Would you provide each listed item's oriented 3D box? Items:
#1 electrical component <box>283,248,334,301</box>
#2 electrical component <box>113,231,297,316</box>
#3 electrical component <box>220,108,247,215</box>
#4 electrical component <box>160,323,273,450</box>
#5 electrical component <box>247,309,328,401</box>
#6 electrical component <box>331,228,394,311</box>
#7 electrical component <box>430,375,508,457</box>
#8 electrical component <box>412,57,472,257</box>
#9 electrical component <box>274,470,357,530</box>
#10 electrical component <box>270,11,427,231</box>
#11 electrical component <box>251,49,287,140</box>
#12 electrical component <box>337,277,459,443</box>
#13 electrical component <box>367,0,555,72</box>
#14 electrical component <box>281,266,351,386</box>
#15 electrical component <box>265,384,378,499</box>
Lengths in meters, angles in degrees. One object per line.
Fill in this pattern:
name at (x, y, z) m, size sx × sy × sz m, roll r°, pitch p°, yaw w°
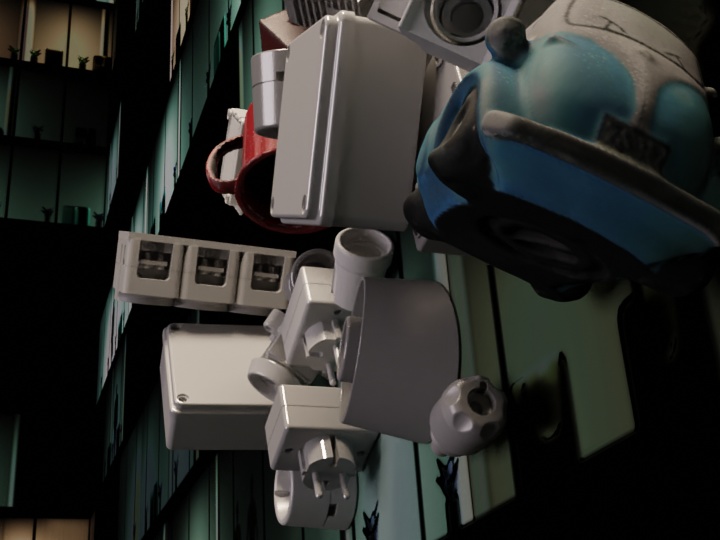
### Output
electrical component at (-0.038, 0.010, 0.839) m, size 0.065 × 0.044 × 0.044 m, roll 149°, pitch 124°, yaw -74°
electrical component at (-0.144, 0.004, 0.983) m, size 0.089 × 0.150 × 0.061 m, roll -172°, pitch 89°, yaw -72°
electrical component at (-0.095, -0.097, 1.005) m, size 0.061 × 0.061 × 0.096 m, roll -131°, pitch 49°, yaw -65°
electrical component at (-0.118, 0.102, 0.944) m, size 0.108 × 0.109 × 0.056 m, roll -108°, pitch 26°, yaw -50°
electrical component at (-0.055, 0.071, 0.828) m, size 0.055 × 0.066 × 0.048 m, roll -56°, pitch 5°, yaw -27°
electrical component at (0.000, 0.000, 0.731) m, size 0.040 × 0.040 × 0.046 m, roll -109°, pitch 24°, yaw -51°
electrical component at (0.052, 0.081, 0.559) m, size 0.061 × 0.035 × 0.035 m, roll 118°, pitch 151°, yaw -55°
electrical component at (0.058, -0.064, 0.559) m, size 0.099 × 0.048 × 0.099 m, roll 116°, pitch 153°, yaw -46°
electrical component at (-0.033, 0.158, 0.771) m, size 0.055 × 0.047 × 0.055 m, roll -175°, pitch 90°, yaw -72°
electrical component at (-0.008, -0.077, 0.591) m, size 0.109 × 0.056 × 0.108 m, roll -168°, pitch 84°, yaw -75°
electrical component at (-0.042, -0.109, 0.679) m, size 0.055 × 0.055 × 0.047 m, roll 170°, pitch 101°, yaw -71°
electrical component at (0.020, 0.053, 0.653) m, size 0.099 × 0.064 × 0.099 m, roll -171°, pitch 90°, yaw -85°
electrical component at (0.066, -0.151, 0.486) m, size 0.121 × 0.079 × 0.063 m, roll -65°, pitch -7°, yaw 5°
electrical component at (-0.023, 0.048, 0.771) m, size 0.076 × 0.047 × 0.065 m, roll -105°, pitch 27°, yaw -46°
electrical component at (-0.024, 0.122, 0.724) m, size 0.076 × 0.066 × 0.047 m, roll -104°, pitch 26°, yaw -45°
